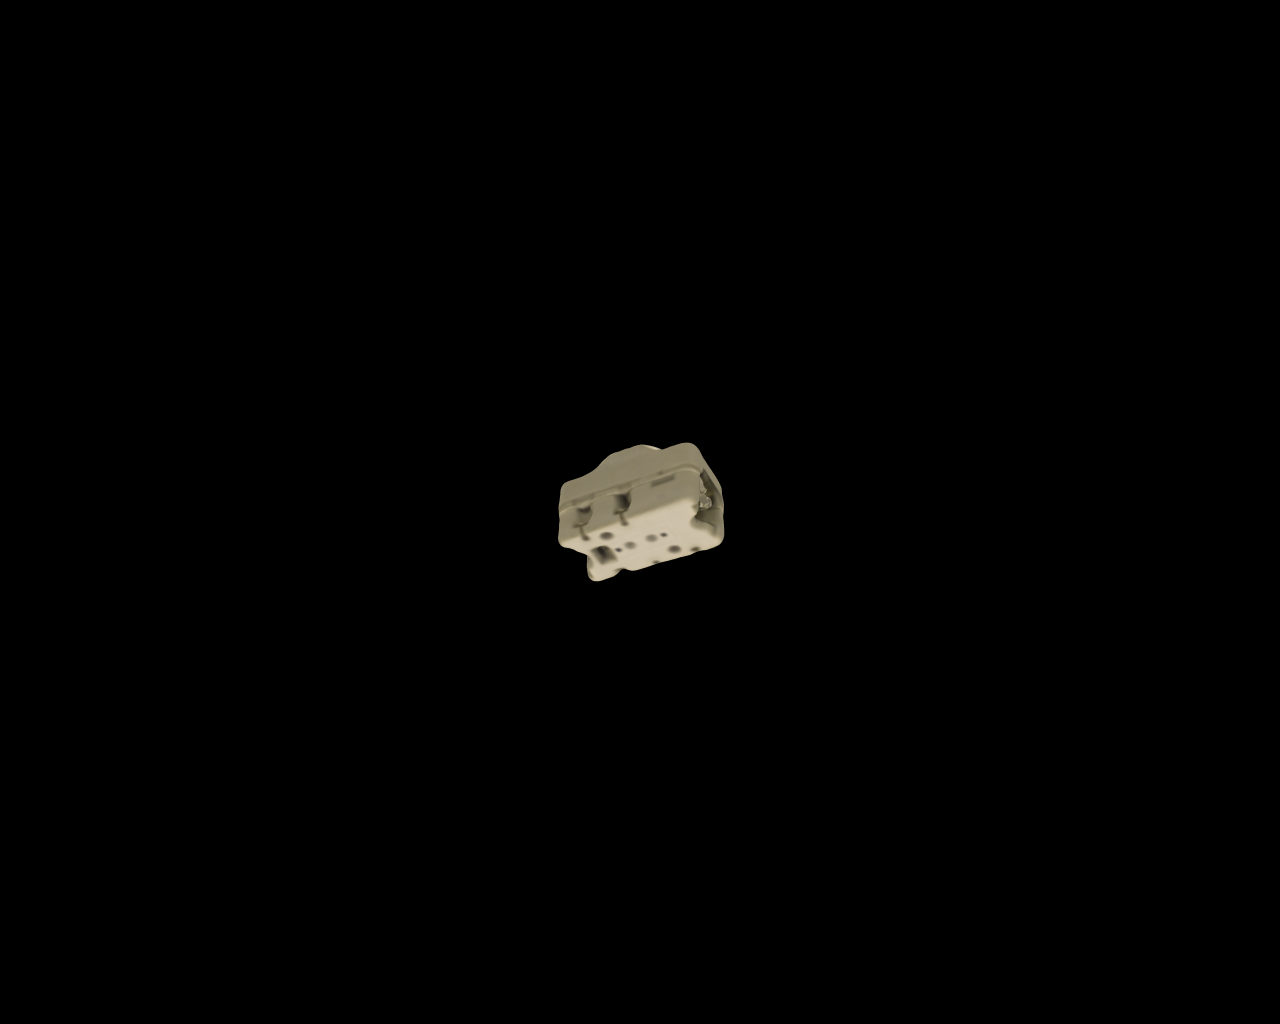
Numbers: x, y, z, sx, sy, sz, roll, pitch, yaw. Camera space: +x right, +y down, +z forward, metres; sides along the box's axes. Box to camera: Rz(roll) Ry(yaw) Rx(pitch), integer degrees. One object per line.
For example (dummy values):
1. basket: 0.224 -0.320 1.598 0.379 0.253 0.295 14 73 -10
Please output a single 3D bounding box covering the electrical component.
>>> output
1. electrical component: 0.001 -0.003 0.650 0.089 0.056 0.050 -18 -44 19
